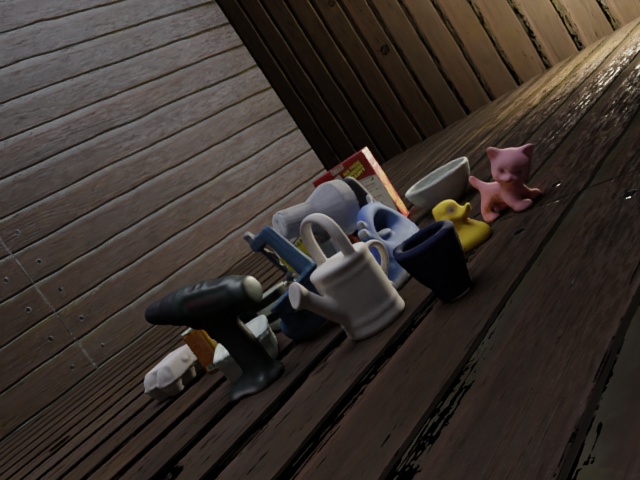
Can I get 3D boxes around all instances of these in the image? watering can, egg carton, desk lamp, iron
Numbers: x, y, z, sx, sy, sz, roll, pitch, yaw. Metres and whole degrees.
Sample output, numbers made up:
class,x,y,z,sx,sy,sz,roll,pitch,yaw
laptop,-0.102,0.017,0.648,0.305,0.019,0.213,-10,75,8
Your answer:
class,x,y,z,sx,sy,sz,roll,pitch,yaw
watering can,0.031,0.049,0.854,0.100,0.194,0.173,-28,9,38
egg carton,-0.327,0.298,1.305,0.107,0.069,0.150,-29,8,31
desk lamp,0.011,0.004,1.173,0.204,0.213,0.117,-38,9,-33
iron,0.110,-0.001,1.054,0.118,0.141,0.258,-31,7,19

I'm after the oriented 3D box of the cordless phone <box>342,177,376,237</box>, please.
class,x,y,z,sx,sy,sz,roll,pitch,yaw
cordless phone,0.105,-0.069,1.365,0.094,0.185,0.147,-36,8,-20

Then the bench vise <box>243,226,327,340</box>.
class,x,y,z,sx,sy,sz,roll,pitch,yaw
bench vise,-0.023,0.048,0.999,0.207,0.220,0.121,-33,7,10

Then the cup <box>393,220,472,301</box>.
class,x,y,z,sx,sy,sz,roll,pitch,yaw
cup,0.154,0.036,0.786,0.092,0.095,0.117,-38,8,-30

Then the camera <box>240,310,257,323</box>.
class,x,y,z,sx,sy,sz,roll,pitch,yaw
camera,-0.205,0.178,1.443,0.143,0.101,0.136,-38,8,-32

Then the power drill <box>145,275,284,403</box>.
class,x,y,z,sx,sy,sz,roll,pitch,yaw
power drill,-0.164,0.158,0.945,0.229,0.208,0.076,-30,8,29

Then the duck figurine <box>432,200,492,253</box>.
class,x,y,z,sx,sy,sz,roll,pitch,yaw
duck figurine,0.217,-0.024,0.945,0.104,0.086,0.078,-28,9,40

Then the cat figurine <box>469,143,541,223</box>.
class,x,y,z,sx,sy,sz,roll,pitch,yaw
cat figurine,0.307,-0.105,0.959,0.067,0.118,0.127,-39,9,-38

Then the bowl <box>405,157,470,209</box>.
class,x,y,z,sx,sy,sz,roll,pitch,yaw
bowl,0.286,-0.120,1.338,0.167,0.075,0.167,-33,7,5
